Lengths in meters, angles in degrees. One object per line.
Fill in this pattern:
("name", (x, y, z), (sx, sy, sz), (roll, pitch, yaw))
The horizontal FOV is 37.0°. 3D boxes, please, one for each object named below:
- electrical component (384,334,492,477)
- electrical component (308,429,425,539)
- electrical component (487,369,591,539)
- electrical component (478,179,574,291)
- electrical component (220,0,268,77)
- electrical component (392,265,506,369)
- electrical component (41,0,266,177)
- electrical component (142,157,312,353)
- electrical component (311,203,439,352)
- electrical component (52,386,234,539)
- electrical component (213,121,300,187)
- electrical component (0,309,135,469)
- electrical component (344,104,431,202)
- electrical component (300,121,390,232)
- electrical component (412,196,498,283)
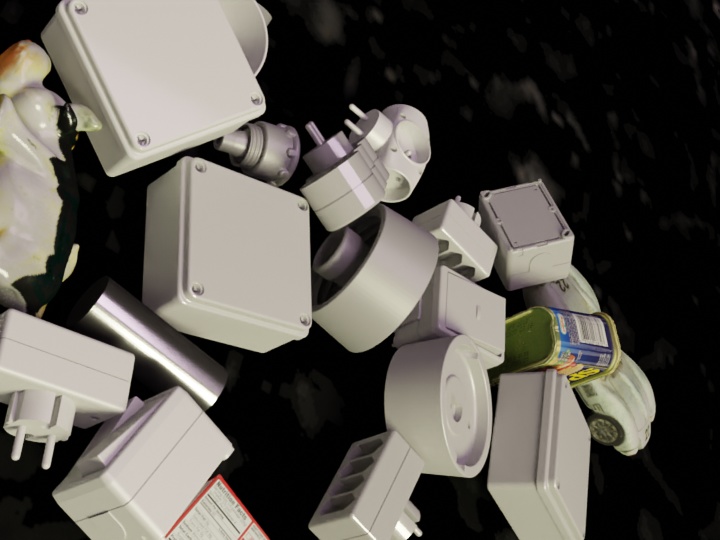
("electrical component", (0.055, 0.105, 0.829), (0.108, 0.060, 0.108), (24, 63, -61))
("electrical component", (0.017, 0.173, 0.773), (0.075, 0.047, 0.083), (49, 44, -17))
("electrical component", (0.149, 0.154, 0.885), (0.108, 0.056, 0.108), (58, 35, -46))
("electrical component", (0.146, -0.034, 0.975), (0.062, 0.061, 0.096), (-13, 47, -8))
("electrical component", (-0.124, -0.168, 0.785), (0.099, 0.064, 0.099), (22, 56, -38))
("electrical component", (0.072, 0.040, 0.885), (0.096, 0.061, 0.061), (29, 52, -33))
("electrical component", (-0.135, -0.131, 0.708), (0.109, 0.056, 0.108), (-27, 93, -34))
("electrical component", (-0.091, -0.008, 0.746), (0.109, 0.056, 0.108), (19, 58, -39))
("electrical component", (0.000, 0.000, 0.800), (0.060, 0.108, 0.108), (36, 48, -20))
("electrical component", (-0.128, 0.113, 0.644), (0.061, 0.062, 0.096), (52, 43, -14))
("electrical component", (-0.079, -0.091, 0.809), (0.062, 0.048, 0.048), (13, 62, -34))
("electrical component", (-0.182, 0.075, 0.618), (0.083, 0.047, 0.075), (26, 54, -35))
("electrical component", (0.018, -0.110, 0.917), (0.079, 0.044, 0.077), (37, 48, -27))
("electrical component", (-0.020, -0.082, 0.824), (0.073, 0.052, 0.138), (56, 10, -9))
("electrical component", (0.084, -0.033, 0.944), (0.066, 0.047, 0.076), (44, 45, -22))
